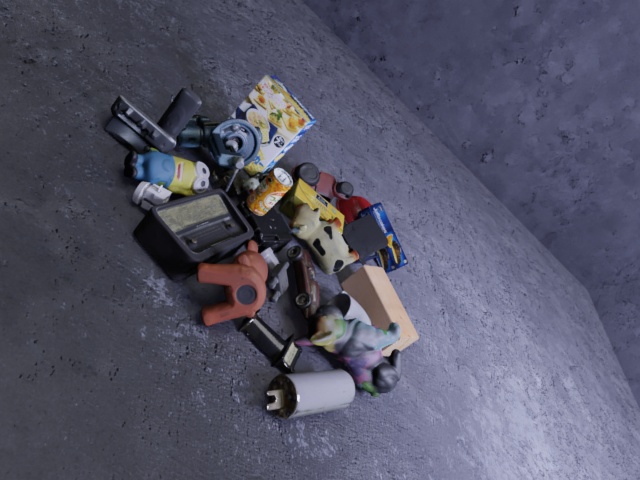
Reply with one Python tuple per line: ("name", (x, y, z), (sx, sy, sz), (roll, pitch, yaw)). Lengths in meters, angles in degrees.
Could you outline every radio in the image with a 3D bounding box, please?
("radio", (-0.236, -0.015, 1.050), (0.131, 0.073, 0.229), (51, 29, 4))

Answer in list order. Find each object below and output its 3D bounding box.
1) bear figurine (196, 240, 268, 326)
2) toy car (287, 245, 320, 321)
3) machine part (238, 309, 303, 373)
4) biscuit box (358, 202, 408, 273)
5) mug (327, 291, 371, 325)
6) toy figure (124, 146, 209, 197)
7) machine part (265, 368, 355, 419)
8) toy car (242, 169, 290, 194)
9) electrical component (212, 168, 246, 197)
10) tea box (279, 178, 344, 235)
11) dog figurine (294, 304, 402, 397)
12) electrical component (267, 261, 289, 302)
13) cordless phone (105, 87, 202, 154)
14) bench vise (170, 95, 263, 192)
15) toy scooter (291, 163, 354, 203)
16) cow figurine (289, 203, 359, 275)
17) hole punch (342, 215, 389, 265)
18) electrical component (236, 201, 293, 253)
("bear figurine", (-0.162, 0.072, 1.028), (0.132, 0.120, 0.196), (-5, 16, -9))
("toy car", (-0.028, 0.099, 1.196), (0.089, 0.053, 0.202), (63, 10, -45))
("machine part", (-0.092, 0.193, 1.036), (0.139, 0.039, 0.084), (44, 37, -13))
("biscuit box", (0.184, -0.006, 1.578), (0.063, 0.059, 0.202), (-23, 87, -41))
("mug", (0.069, 0.177, 1.246), (0.107, 0.081, 0.110), (45, 22, -30))
("toy figure", (-0.309, -0.139, 1.093), (0.180, 0.082, 0.089), (7, 19, -42))
("machine part", (-0.013, 0.281, 0.995), (0.243, 0.079, 0.079), (9, 47, -48))
("toy car", (-0.133, -0.131, 1.341), (0.073, 0.056, 0.202), (55, 17, -2))
("electrical component", (-0.216, -0.145, 1.274), (0.102, 0.045, 0.078), (-73, 146, -55))
("tea box", (-0.019, -0.072, 1.431), (0.169, 0.068, 0.098), (38, 30, -19))
("dog figurine", (0.055, 0.232, 1.120), (0.219, 0.108, 0.191), (5, 80, -30))
("electrical component", (-0.086, 0.088, 1.155), (0.094, 0.021, 0.063), (-59, 148, -54))
("cordless phone", (-0.338, -0.262, 1.096), (0.146, 0.184, 0.089), (42, 34, -14))
("bench vise", (-0.226, -0.215, 1.200), (0.223, 0.128, 0.241), (8, 27, -25))
("toy scooter", (-0.005, -0.148, 1.514), (0.184, 0.135, 0.075), (21, 71, -13))
("cow figurine", (-0.003, -0.004, 1.339), (0.127, 0.085, 0.194), (-33, 100, -22))
("hole punch", (0.114, 0.005, 1.519), (0.116, 0.092, 0.142), (-23, 76, -22))
("electrical component", (-0.128, -0.030, 1.239), (0.134, 0.058, 0.115), (-5, 61, -56))
